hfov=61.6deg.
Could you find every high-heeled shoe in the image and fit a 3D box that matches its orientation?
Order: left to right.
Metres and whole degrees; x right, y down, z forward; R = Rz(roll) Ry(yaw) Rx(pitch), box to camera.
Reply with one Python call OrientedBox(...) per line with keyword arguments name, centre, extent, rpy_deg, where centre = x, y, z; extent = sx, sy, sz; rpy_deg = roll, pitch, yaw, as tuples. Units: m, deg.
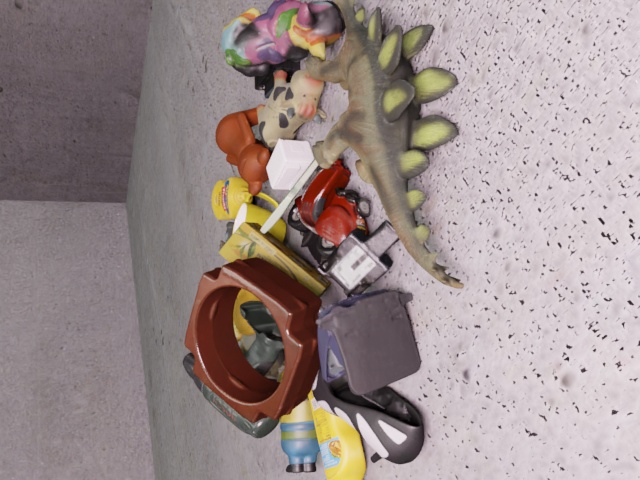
OrientedBox(name="high-heeled shoe", centre=(0.055, 0.195, 0.745), extent=(0.249, 0.086, 0.145), rpy_deg=(60, 146, 31))

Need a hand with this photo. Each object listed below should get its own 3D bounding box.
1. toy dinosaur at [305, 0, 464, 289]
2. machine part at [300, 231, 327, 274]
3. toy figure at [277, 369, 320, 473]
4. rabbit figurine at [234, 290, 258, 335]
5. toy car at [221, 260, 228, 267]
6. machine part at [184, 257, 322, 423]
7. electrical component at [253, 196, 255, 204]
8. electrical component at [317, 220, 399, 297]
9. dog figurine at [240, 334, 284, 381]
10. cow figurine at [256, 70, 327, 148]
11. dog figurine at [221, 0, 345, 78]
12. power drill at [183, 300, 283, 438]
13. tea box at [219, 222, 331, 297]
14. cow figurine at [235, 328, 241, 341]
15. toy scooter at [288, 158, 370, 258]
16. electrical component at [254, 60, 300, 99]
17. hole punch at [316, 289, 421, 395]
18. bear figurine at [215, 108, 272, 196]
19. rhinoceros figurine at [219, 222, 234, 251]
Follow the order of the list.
OrientedBox(name="toy dinosaur", centre=(0.078, -0.152, 0.683), extent=(0.198, 0.105, 0.471), rpy_deg=(-34, 64, 55))
OrientedBox(name="machine part", centre=(-0.002, -0.003, 0.914), extent=(0.084, 0.039, 0.139), rpy_deg=(-66, 33, 31))
OrientedBox(name="toy figure", centre=(-0.030, 0.305, 0.927), extent=(0.089, 0.082, 0.180), rpy_deg=(-27, 59, 45))
OrientedBox(name="rabbit figurine", centre=(-0.118, 0.090, 1.012), extent=(0.162, 0.122, 0.173), rpy_deg=(26, 93, 63))
OrientedBox(name="toy car", centre=(-0.216, 0.126, 1.160), extent=(0.073, 0.056, 0.202), rpy_deg=(-43, 26, 31))
OrientedBox(name="machine part", centre=(-0.093, 0.142, 0.785), extent=(0.202, 0.087, 0.200), rpy_deg=(31, 114, 28))
OrientedBox(name="electrical component", centre=(-0.173, -0.080, 1.274), extent=(0.063, 0.021, 0.094), rpy_deg=(-26, 68, 61))
OrientedBox(name="electrical component", centre=(0.060, 0.020, 0.724), extent=(0.075, 0.048, 0.119), rpy_deg=(42, 107, 5))
OrientedBox(name="dog figurine", centre=(-0.109, 0.220, 1.097), extent=(0.191, 0.121, 0.172), rpy_deg=(-85, -17, -69))
OrientedBox(name="cow figurine", centre=(-0.053, -0.234, 0.963), extent=(0.195, 0.085, 0.127), rpy_deg=(-41, 48, 54))
OrientedBox(name="dog figurine", centre=(-0.059, -0.332, 0.879), extent=(0.108, 0.191, 0.219), rpy_deg=(69, 171, -27))
OrientedBox(name="power drill", centre=(-0.141, 0.208, 0.929), extent=(0.232, 0.086, 0.207), rpy_deg=(39, 106, 32))
OrientedBox(name="tea box", centre=(-0.070, 0.047, 0.877), extent=(0.068, 0.170, 0.098), rpy_deg=(-52, -7, 4))
OrientedBox(name="cow figurine", centre=(-0.191, 0.168, 1.267), extent=(0.098, 0.068, 0.167), rpy_deg=(-132, 49, -61))
OrientedBox(name="toy scooter", centre=(0.022, -0.052, 0.823), extent=(0.184, 0.075, 0.135), rpy_deg=(40, 107, 49))
OrientedBox(name="electrical component", centre=(-0.086, -0.350, 1.060), extent=(0.115, 0.058, 0.134), rpy_deg=(159, 109, -64))
OrientedBox(name="hole punch", centre=(0.056, 0.128, 0.703), extent=(0.092, 0.142, 0.115), rpy_deg=(-15, 88, 67))
OrientedBox(name="bear figurine", centre=(-0.131, -0.186, 1.111), extent=(0.196, 0.132, 0.120), rpy_deg=(44, 132, 35))
OrientedBox(name="rhinoceros figurine", centre=(-0.156, 0.021, 1.136), extent=(0.073, 0.112, 0.190), rpy_deg=(116, 150, -69))
